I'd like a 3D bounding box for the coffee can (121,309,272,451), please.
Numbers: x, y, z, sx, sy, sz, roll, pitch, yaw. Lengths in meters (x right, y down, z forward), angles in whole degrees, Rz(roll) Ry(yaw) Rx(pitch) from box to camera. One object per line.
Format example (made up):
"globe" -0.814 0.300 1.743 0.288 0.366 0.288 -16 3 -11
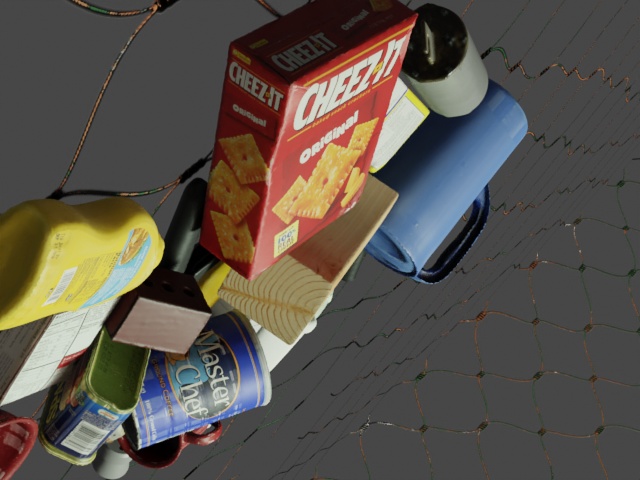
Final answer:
"coffee can" -0.132 0.138 1.063 0.140 0.103 0.103 -17 155 -20

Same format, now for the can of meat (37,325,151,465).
"can of meat" -0.196 0.131 0.935 0.084 0.057 0.102 -46 -156 31

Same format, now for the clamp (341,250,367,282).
"clamp" 0.056 -0.001 1.432 0.120 0.039 0.171 -61 165 -2

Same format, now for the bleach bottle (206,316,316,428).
"bleach bottle" -0.104 0.148 1.265 0.068 0.103 0.251 16 124 -35

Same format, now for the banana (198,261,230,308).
"banana" -0.078 0.031 1.109 0.037 0.069 0.197 -4 -172 37

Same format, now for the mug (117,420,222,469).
"mug" -0.167 0.206 1.226 0.081 0.117 0.093 -31 128 -60

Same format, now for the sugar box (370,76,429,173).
"sugar box" 0.051 -0.126 1.081 0.093 0.048 0.176 -49 162 7

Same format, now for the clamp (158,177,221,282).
"clamp" -0.132 0.032 0.997 0.210 0.036 0.164 -52 162 13

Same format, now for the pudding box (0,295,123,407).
"pudding box" -0.221 0.078 0.866 0.114 0.039 0.089 -55 163 23

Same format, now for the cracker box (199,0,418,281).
"cracker box" -0.012 -0.090 0.889 0.163 0.072 0.214 -37 154 -39

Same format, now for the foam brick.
"foam brick" -0.142 0.058 0.916 0.078 0.053 0.051 17 117 -40

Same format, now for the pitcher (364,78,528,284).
"pitcher" 0.143 -0.075 1.287 0.242 0.145 0.149 -47 158 -13

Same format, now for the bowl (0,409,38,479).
"bowl" -0.310 0.185 0.866 0.162 0.055 0.162 -43 165 -15

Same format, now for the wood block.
"wood block" -0.007 0.002 1.071 0.090 0.091 0.205 -57 177 34

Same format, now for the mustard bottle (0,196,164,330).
"mustard bottle" -0.172 0.011 0.788 0.096 0.058 0.191 -54 164 18
